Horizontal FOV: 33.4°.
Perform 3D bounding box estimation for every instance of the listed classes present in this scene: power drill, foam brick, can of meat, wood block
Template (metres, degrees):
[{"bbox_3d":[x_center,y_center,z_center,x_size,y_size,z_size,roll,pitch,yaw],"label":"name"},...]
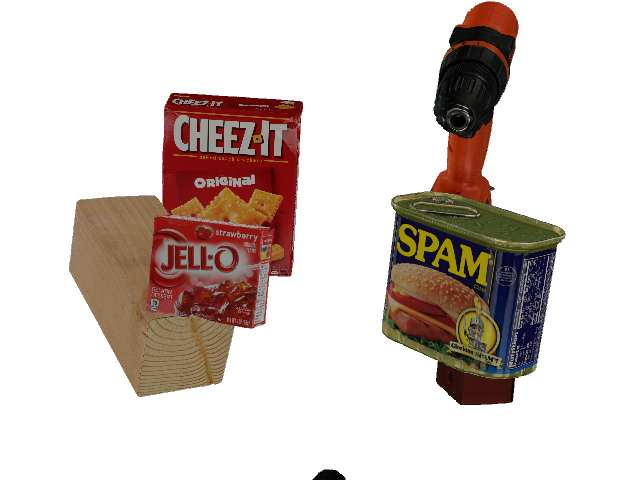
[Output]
[{"bbox_3d":[0.117,-0.079,0.861,0.057,0.188,0.184,14,37,11],"label":"power drill"},{"bbox_3d":[0.135,0.096,0.917,0.051,0.078,0.053,-3,17,-20],"label":"foam brick"},{"bbox_3d":[0.085,0.025,0.621,0.057,0.084,0.102,-10,23,-42],"label":"can of meat"},{"bbox_3d":[-0.170,0.047,1.048,0.090,0.091,0.206,-5,35,-31],"label":"wood block"}]

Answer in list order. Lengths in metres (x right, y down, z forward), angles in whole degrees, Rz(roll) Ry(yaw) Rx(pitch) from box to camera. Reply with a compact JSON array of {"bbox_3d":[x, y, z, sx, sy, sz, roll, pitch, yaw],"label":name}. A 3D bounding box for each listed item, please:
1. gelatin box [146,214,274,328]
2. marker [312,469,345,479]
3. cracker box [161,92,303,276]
[{"bbox_3d":[-0.082,0.022,0.786,0.089,0.073,0.030,8,6,18],"label":"gelatin box"},{"bbox_3d":[-0.022,0.135,0.473,0.020,0.020,0.120,0,17,32],"label":"marker"},{"bbox_3d":[-0.109,-0.065,1.308,0.164,0.214,0.072,4,22,-1],"label":"cracker box"}]
